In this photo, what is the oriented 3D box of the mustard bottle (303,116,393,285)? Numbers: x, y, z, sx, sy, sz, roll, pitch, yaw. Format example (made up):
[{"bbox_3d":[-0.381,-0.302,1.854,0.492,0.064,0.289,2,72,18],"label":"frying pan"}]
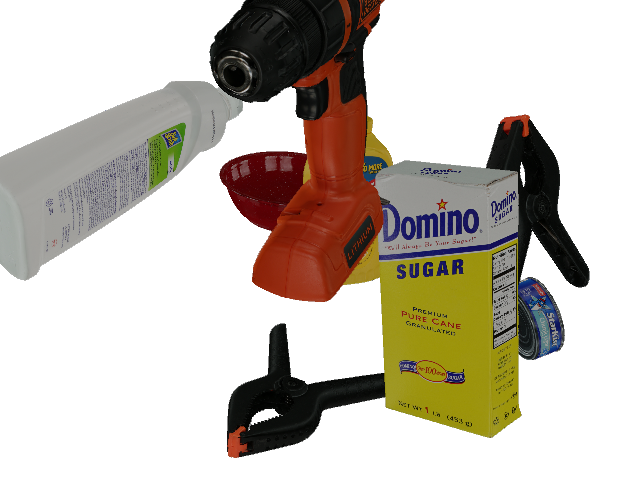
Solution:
[{"bbox_3d":[0.028,-0.052,1.095,0.096,0.192,0.058,-6,20,-25],"label":"mustard bottle"}]

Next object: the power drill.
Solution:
[{"bbox_3d":[-0.004,-0.062,0.584,0.057,0.188,0.184,15,36,19],"label":"power drill"}]

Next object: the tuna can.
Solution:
[{"bbox_3d":[0.225,0.085,1.152,0.033,0.086,0.086,-19,5,-14],"label":"tuna can"}]

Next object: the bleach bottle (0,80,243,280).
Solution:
[{"bbox_3d":[-0.167,-0.067,0.909,0.068,0.103,0.250,39,51,24],"label":"bleach bottle"}]

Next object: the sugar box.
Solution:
[{"bbox_3d":[0.087,0.038,0.728,0.094,0.176,0.048,9,22,40],"label":"sugar box"}]

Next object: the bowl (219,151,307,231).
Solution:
[{"bbox_3d":[-0.042,-0.053,1.283,0.162,0.055,0.162,4,26,-2],"label":"bowl"}]

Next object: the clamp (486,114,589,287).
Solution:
[{"bbox_3d":[0.175,-0.020,0.930,0.120,0.171,0.039,-26,12,-40],"label":"clamp"}]

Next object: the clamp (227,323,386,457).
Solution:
[{"bbox_3d":[-0.019,0.160,1.090,0.165,0.036,0.209,16,30,21],"label":"clamp"}]
